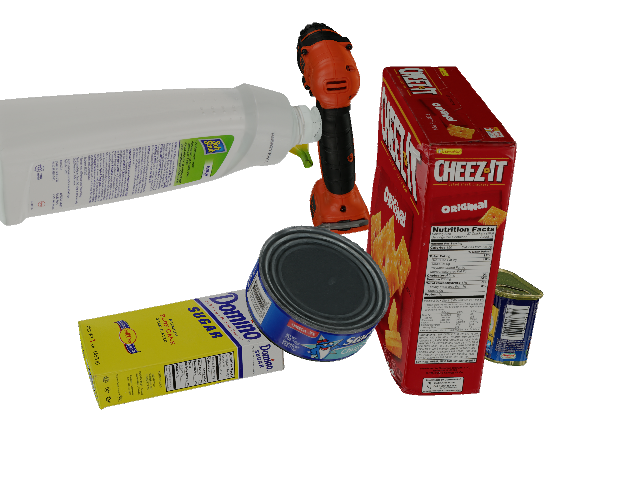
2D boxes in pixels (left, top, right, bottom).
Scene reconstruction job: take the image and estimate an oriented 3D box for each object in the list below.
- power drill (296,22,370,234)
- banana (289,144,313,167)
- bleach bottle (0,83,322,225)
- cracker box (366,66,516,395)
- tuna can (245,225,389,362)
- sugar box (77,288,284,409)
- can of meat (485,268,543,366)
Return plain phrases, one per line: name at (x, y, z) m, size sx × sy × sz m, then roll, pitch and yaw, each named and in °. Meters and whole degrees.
power drill at (0.009, -0.113, 1.053) m, size 0.057 × 0.188 × 0.184 m, roll -7°, pitch 24°, yaw -1°
banana at (-0.096, -0.130, 1.294) m, size 0.198 × 0.037 × 0.069 m, roll 8°, pitch 40°, yaw 15°
bleach bottle at (-0.123, -0.073, 0.822) m, size 0.250 × 0.068 × 0.103 m, roll -8°, pitch -28°, yaw -18°
cracker box at (0.084, -0.010, 0.842) m, size 0.072 × 0.214 × 0.164 m, roll -2°, pitch 28°, yaw -9°
tuna can at (-0.003, 0.033, 0.663) m, size 0.086 × 0.086 × 0.034 m, roll 0°, pitch -42°, yaw -28°
sugar box at (-0.131, 0.098, 0.999) m, size 0.176 × 0.048 × 0.093 m, roll -13°, pitch 34°, yaw -15°
can of meat at (0.199, 0.084, 1.194) m, size 0.057 × 0.084 × 0.102 m, roll 4°, pitch 14°, yaw -18°
